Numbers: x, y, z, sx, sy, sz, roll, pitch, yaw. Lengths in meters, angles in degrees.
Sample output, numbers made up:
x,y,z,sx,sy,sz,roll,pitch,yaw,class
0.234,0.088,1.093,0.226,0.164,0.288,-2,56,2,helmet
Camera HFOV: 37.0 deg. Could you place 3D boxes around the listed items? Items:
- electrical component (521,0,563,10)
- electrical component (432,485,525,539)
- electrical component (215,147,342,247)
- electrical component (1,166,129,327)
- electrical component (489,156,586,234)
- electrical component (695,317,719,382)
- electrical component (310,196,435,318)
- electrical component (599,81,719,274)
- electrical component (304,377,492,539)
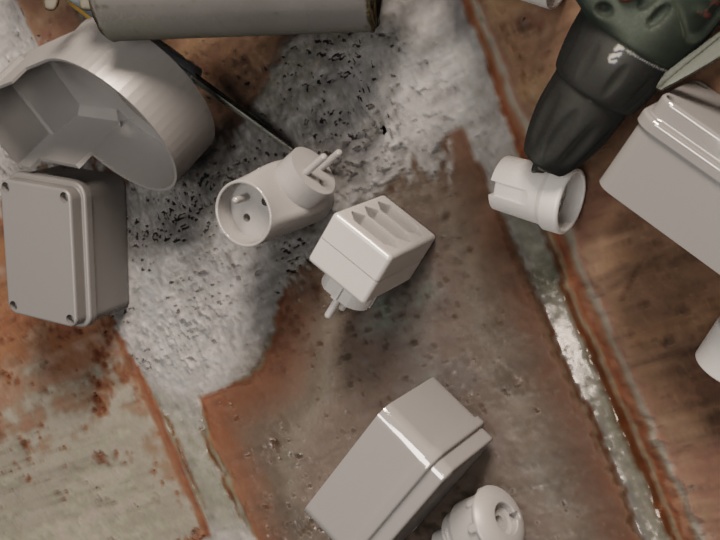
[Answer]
x,y,z,sx,sy,sz,roll,pitch,yaw,class
0.079,-0.181,0.613,0.081,0.043,0.043,24,115,22,electrical component
0.075,0.174,0.716,0.062,0.048,0.048,-33,86,39,electrical component
-0.043,-0.053,0.699,0.079,0.077,0.043,-38,84,32,electrical component
-0.227,-0.019,0.826,0.078,0.057,0.113,10,109,27,electrical component
0.105,-0.046,0.640,0.046,0.040,0.040,20,113,30,electrical component
0.216,0.033,0.597,0.044,0.044,0.065,34,122,18,electrical component
0.000,0.000,0.696,0.047,0.066,0.076,39,119,15,electrical component
0.195,-0.044,0.566,0.113,0.078,0.057,39,122,15,electrical component
0.026,0.135,0.712,0.057,0.078,0.113,44,120,16,electrical component
